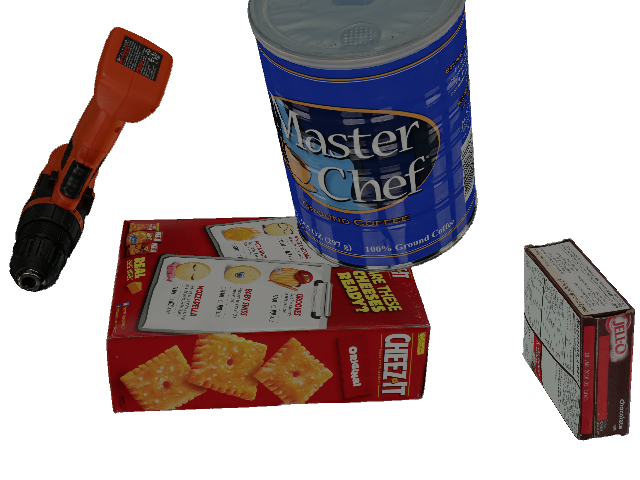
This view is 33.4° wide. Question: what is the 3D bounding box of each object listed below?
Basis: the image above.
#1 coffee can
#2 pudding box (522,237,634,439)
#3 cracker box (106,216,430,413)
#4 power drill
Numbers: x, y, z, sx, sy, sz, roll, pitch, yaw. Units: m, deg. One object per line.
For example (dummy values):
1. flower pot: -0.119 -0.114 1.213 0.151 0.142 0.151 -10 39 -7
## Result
1. coffee can: 0.026 -0.068 0.544 0.103 0.102 0.140 0 -44 12
2. pudding box: 0.166 0.062 0.695 0.039 0.090 0.113 -7 24 -8
3. cracker box: -0.041 0.049 0.778 0.213 0.072 0.164 -1 29 -6
4. power drill: -0.192 -0.068 0.871 0.057 0.188 0.184 27 32 -19
